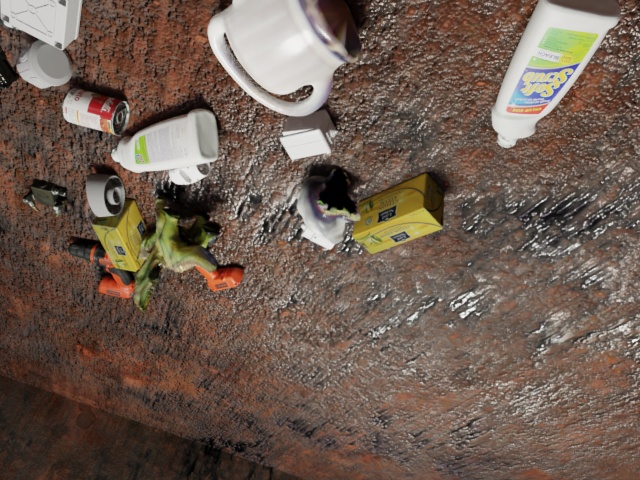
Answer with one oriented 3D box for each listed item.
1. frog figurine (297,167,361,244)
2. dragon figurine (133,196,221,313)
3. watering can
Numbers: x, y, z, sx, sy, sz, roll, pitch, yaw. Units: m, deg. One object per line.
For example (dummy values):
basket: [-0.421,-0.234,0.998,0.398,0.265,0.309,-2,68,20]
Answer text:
frog figurine: [0.003,-0.052,1.039,0.138,0.124,0.156,52,147,7]
dragon figurine: [-0.332,0.052,1.130,0.121,0.417,0.241,22,104,-31]
watering can: [-0.081,-0.326,0.745,0.222,0.106,0.342,-17,131,32]
